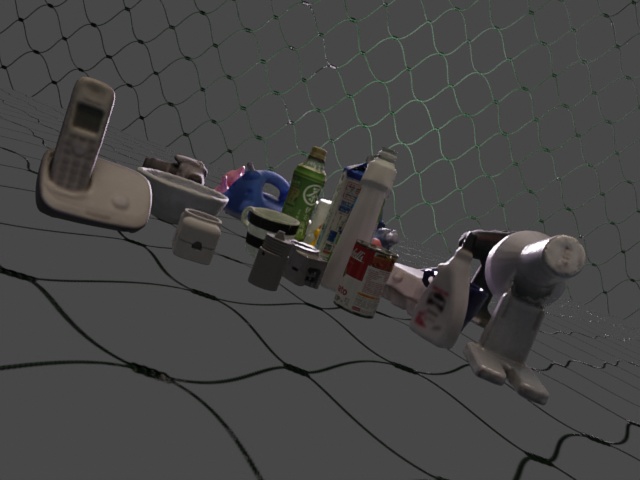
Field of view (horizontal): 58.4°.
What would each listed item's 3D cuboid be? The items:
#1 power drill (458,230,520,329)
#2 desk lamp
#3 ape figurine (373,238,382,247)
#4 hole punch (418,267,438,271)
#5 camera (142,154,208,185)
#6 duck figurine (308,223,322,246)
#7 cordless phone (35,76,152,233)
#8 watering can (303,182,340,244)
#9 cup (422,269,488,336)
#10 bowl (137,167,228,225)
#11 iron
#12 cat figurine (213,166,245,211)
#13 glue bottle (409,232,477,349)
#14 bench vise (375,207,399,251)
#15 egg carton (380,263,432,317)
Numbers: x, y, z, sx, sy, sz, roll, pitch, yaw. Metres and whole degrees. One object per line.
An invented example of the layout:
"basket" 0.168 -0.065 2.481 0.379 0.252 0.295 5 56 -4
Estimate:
"power drill" 0.366 0.077 1.171 0.076 0.208 0.228 15 9 -40
"desk lamp" 0.290 0.090 0.802 0.118 0.213 0.203 21 6 4
"ape figurine" 0.098 0.041 1.138 0.078 0.092 0.076 20 6 -3
"hole punch" 0.228 0.087 1.171 0.109 0.091 0.100 15 9 -41
"camera" -0.335 -0.149 1.304 0.137 0.101 0.143 18 7 -21
"duck figurine" 0.011 0.004 1.194 0.077 0.086 0.105 24 7 26
"cordless phone" -0.286 -0.110 0.766 0.148 0.185 0.093 16 8 -38
"watering can" 0.046 -0.057 1.332 0.173 0.194 0.101 20 6 -4
"cup" 0.200 0.104 0.925 0.092 0.095 0.117 14 9 -46
"bowl" -0.252 -0.068 1.016 0.167 0.075 0.167 21 6 -2
"iron" -0.121 -0.100 1.391 0.118 0.141 0.259 25 8 33
"cat figurine" -0.231 -0.138 1.470 0.067 0.118 0.128 22 7 11
"glue bottle" 0.193 0.069 0.848 0.037 0.173 0.077 15 8 -39
"bench vise" 0.143 -0.051 1.474 0.206 0.220 0.122 25 8 36
"egg carton" 0.169 0.092 1.038 0.108 0.069 0.149 16 8 -35
